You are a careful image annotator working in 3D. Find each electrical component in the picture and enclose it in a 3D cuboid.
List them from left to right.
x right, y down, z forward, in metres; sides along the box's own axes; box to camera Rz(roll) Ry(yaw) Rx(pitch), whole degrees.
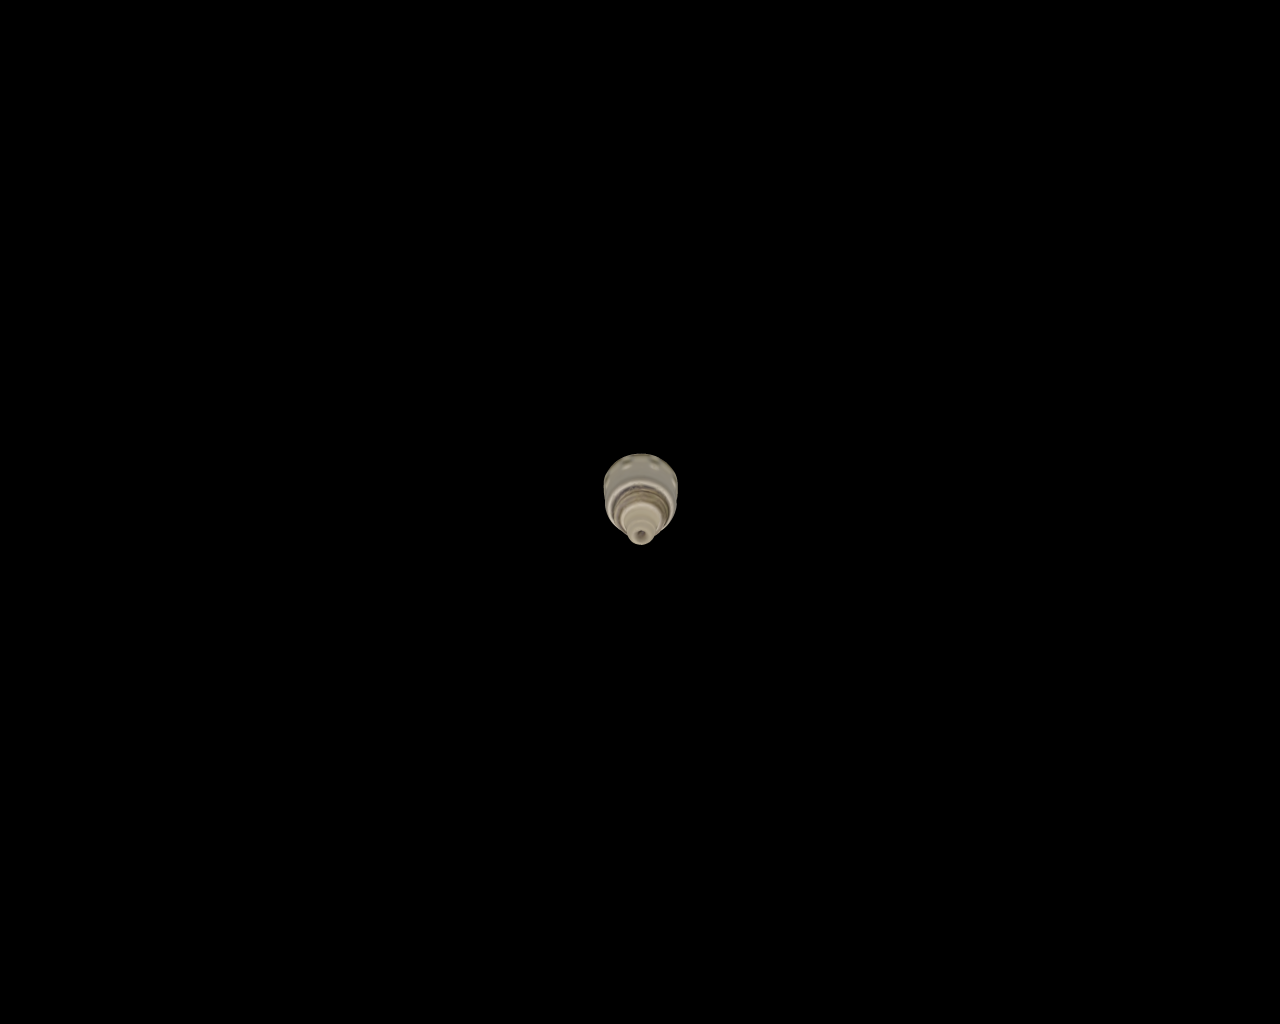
[{"bbox_3d":[0.001,-0.003,0.650,0.048,0.048,0.062,0,34,0],"label":"electrical component"}]
